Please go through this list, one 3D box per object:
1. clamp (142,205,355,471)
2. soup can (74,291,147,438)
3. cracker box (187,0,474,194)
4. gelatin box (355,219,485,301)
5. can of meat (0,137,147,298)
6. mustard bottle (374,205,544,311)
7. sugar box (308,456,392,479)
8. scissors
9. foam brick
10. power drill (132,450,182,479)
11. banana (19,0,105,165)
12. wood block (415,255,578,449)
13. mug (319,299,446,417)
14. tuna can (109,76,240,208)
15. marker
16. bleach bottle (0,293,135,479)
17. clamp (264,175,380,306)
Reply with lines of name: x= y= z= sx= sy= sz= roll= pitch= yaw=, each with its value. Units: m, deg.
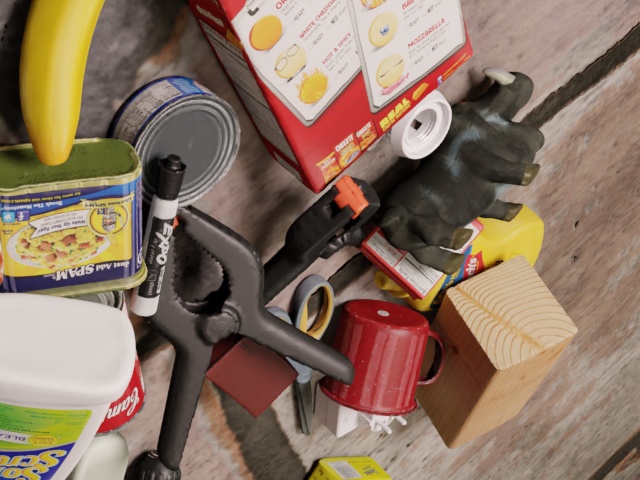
clamp: x=-0.066 y=0.058 z=0.790 sx=0.164 sy=0.036 sz=0.210 roll=-19 pitch=114 yaw=-12
soup can: x=-0.162 y=0.080 z=0.747 sx=0.068 sy=0.069 sz=0.102 roll=-29 pitch=138 yaw=-26
cracker box: x=0.007 y=-0.158 z=0.712 sx=0.164 sy=0.072 sz=0.213 roll=-42 pitch=142 yaw=-11
gelatin box: x=0.087 y=-0.003 z=0.926 sx=0.089 sy=0.073 sz=0.030 roll=-48 pitch=-176 yaw=-10
can of meat: x=-0.160 y=-0.013 z=0.662 sx=0.102 sy=0.057 sz=0.084 roll=-8 pitch=127 yaw=-20
mustard bottle: x=0.124 y=0.021 z=1.002 sx=0.191 sy=0.058 sz=0.096 roll=-10 pitch=138 yaw=-40
sugar box: x=-0.004 y=0.311 z=1.134 sx=0.093 sy=0.048 sz=0.176 roll=12 pitch=111 yaw=-51
scissors: x=-0.031 y=0.119 z=0.962 sx=0.096 sy=0.016 sz=0.202 roll=-16 pitch=132 yaw=-35
foam brick: x=-0.065 y=0.095 z=0.863 sx=0.053 sy=0.051 sz=0.078 roll=-43 pitch=132 yaw=-2
power drill: x=-0.111 y=0.272 z=0.959 sx=0.187 sy=0.057 sz=0.184 roll=6 pitch=97 yaw=-52
banana: x=-0.125 y=-0.137 z=0.600 sx=0.198 sy=0.069 sz=0.037 roll=-54 pitch=174 yaw=13
wood block: x=0.160 y=0.115 z=1.036 sx=0.090 sy=0.091 sz=0.206 roll=-23 pitch=155 yaw=-19
mug: x=0.063 y=0.105 z=0.973 sx=0.117 sy=0.093 sz=0.081 roll=6 pitch=104 yaw=-22
tuna can: x=-0.098 y=-0.066 z=0.715 sx=0.086 sy=0.034 sz=0.086 roll=-27 pitch=138 yaw=-28
marker: x=-0.108 y=-0.003 z=0.712 sx=0.020 sy=0.020 sz=0.121 roll=-12 pitch=130 yaw=-40
bleach bottle: x=-0.199 y=0.134 z=0.713 sx=0.102 sy=0.068 sz=0.251 roll=10 pitch=139 yaw=-17
clamp: x=-0.005 y=0.001 z=0.821 sx=0.120 sy=0.039 sz=0.171 roll=-40 pitch=170 yaw=-15
